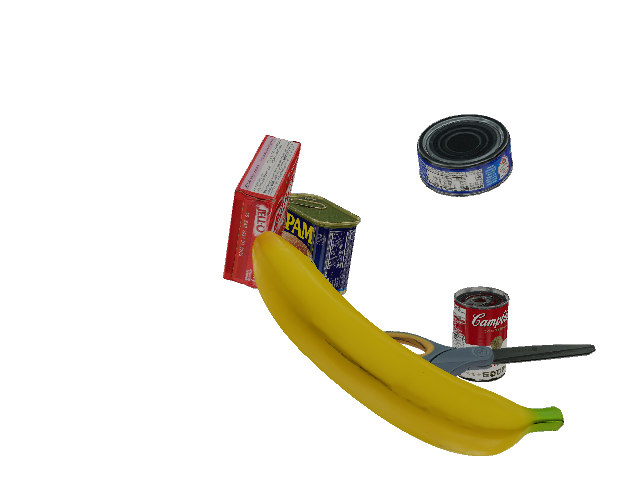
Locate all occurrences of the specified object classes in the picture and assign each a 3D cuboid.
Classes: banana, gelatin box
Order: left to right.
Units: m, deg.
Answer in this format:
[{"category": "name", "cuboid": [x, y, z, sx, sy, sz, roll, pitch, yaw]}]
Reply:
[{"category": "gelatin box", "cuboid": [-0.040, -0.021, 0.744, 0.030, 0.073, 0.089, 14, 32, 3]}, {"category": "banana", "cuboid": [0.028, 0.058, 0.559, 0.198, 0.037, 0.069, 33, 21, 19]}]

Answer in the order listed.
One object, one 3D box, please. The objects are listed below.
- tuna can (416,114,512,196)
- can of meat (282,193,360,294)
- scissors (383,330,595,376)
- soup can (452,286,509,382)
[{"category": "tuna can", "cuboid": [0.131, -0.079, 0.973, 0.086, 0.034, 0.086, -8, 39, 6]}, {"category": "can of meat", "cuboid": [-0.008, 0.004, 1.138, 0.057, 0.084, 0.102, -4, 21, -34]}, {"category": "scissors", "cuboid": [0.120, 0.106, 0.854, 0.202, 0.016, 0.096, 5, 35, 7]}, {"category": "soup can", "cuboid": [0.199, 0.117, 1.332, 0.068, 0.102, 0.068, -1, 18, 0]}]
